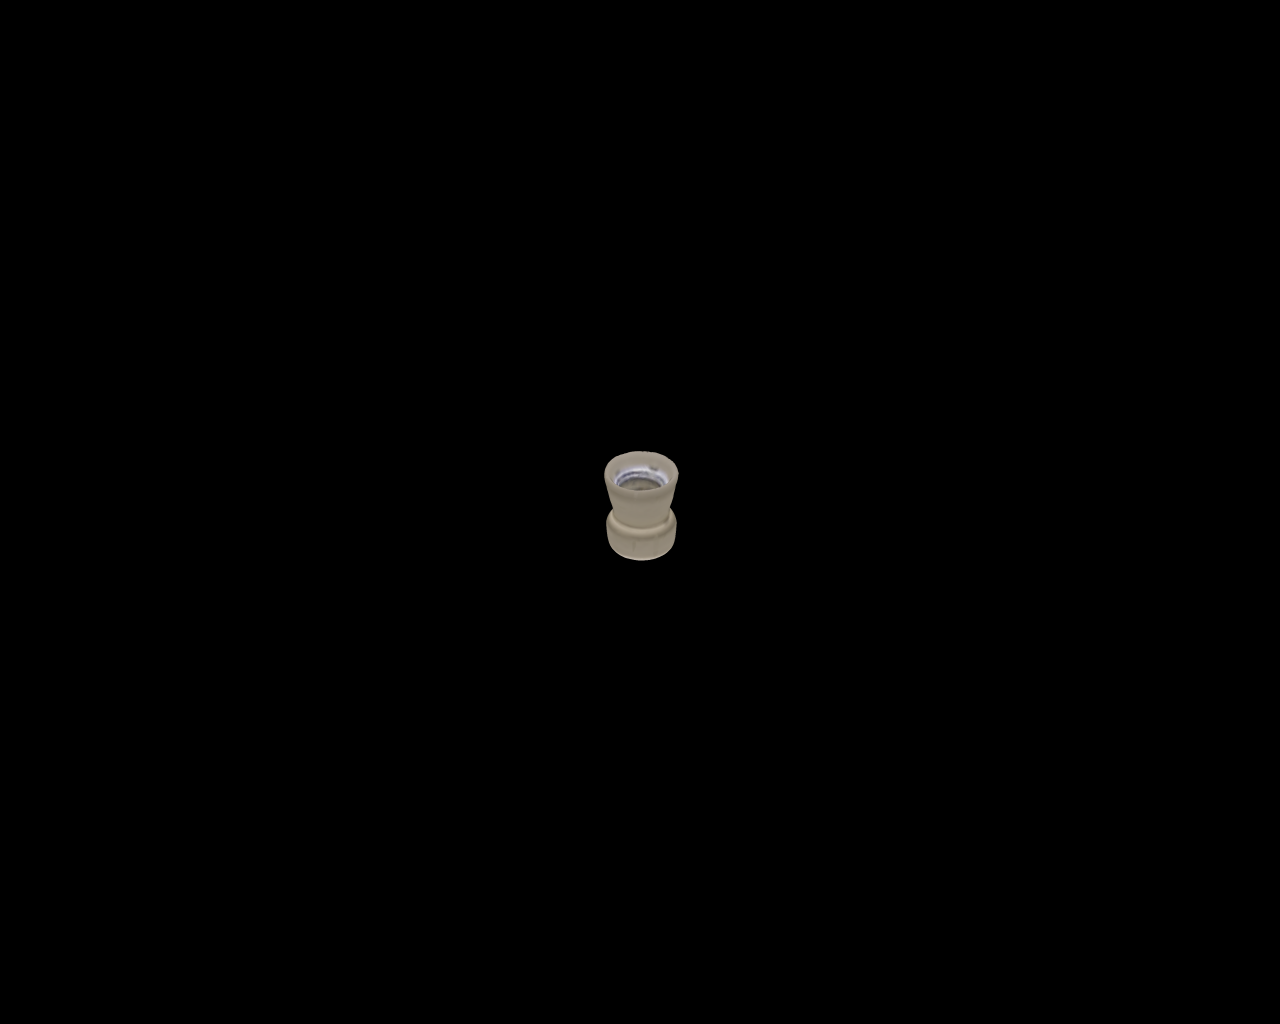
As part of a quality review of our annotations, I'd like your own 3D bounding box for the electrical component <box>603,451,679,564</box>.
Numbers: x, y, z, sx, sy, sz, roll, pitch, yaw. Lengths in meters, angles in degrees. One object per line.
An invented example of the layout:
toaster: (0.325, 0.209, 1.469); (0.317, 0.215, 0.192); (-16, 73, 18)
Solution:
electrical component: (0.001, -0.003, 0.650); (0.045, 0.055, 0.045); (0, 36, 0)
